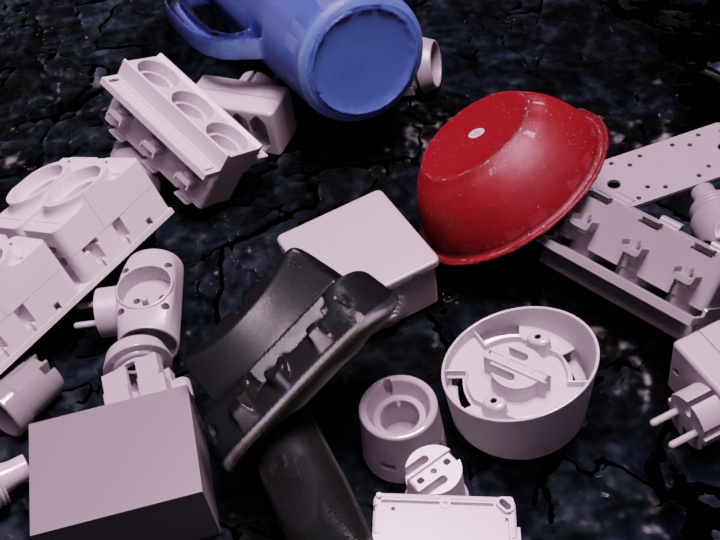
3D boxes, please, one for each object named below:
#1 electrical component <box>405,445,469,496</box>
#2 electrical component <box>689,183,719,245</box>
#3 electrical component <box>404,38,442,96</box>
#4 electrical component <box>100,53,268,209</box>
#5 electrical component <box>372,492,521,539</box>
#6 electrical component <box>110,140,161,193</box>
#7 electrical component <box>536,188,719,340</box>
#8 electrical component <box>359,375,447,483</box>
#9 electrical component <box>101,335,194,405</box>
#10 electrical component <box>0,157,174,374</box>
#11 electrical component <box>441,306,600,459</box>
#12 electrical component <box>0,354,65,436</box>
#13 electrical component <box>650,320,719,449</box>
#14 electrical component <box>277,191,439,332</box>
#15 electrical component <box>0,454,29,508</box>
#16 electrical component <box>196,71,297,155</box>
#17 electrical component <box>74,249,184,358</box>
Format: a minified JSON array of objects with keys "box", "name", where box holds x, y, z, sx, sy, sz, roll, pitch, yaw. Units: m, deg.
[{"box":[0.046,0.133,0.655,0.040,0.046,0.040,-4,48,5],"name":"electrical component"},{"box":[0.260,-0.037,0.779,0.043,0.043,0.062,-12,46,-2],"name":"electrical component"},{"box":[0.040,-0.178,0.943,0.055,0.048,0.066,-1,48,18],"name":"electrical component"},{"box":[-0.146,-0.111,0.871,0.121,0.063,0.079,43,34,15],"name":"electrical component"},{"box":[0.054,0.170,0.615,0.096,0.061,0.061,2,48,2],"name":"electrical component"},{"box":[-0.192,-0.087,0.900,0.040,0.040,0.078,-17,48,-6],"name":"electrical component"},{"box":[0.195,-0.007,0.739,0.121,0.063,0.079,33,19,32],"name":"electrical component"},{"box":[0.026,0.100,0.688,0.055,0.047,0.055,-5,47,5],"name":"electrical component"},{"box":[-0.149,0.078,0.737,0.066,0.048,0.055,-25,50,3],"name":"electrical component"},{"box":[-0.246,-0.012,0.801,0.105,0.060,0.186,7,45,45],"name":"electrical component"},{"box":[0.102,0.070,0.691,0.099,0.064,0.099,-5,47,5],"name":"electrical component"},{"box":[-0.235,0.086,0.749,0.040,0.040,0.046,21,48,26],"name":"electrical component"},{"box":[0.218,0.087,0.669,0.076,0.047,0.083,-24,49,-12],"name":"electrical component"},{"box":[0.000,0.000,0.783,0.100,0.048,0.099,-26,49,-14],"name":"electrical component"},{"box":[-0.245,0.141,0.697,0.062,0.048,0.048,-25,49,-22],"name":"electrical component"},{"box":[-0.095,-0.146,0.934,0.083,0.047,0.075,12,51,19],"name":"electrical component"},{"box":[-0.170,0.029,0.788,0.079,0.044,0.077,-7,47,2],"name":"electrical component"}]
